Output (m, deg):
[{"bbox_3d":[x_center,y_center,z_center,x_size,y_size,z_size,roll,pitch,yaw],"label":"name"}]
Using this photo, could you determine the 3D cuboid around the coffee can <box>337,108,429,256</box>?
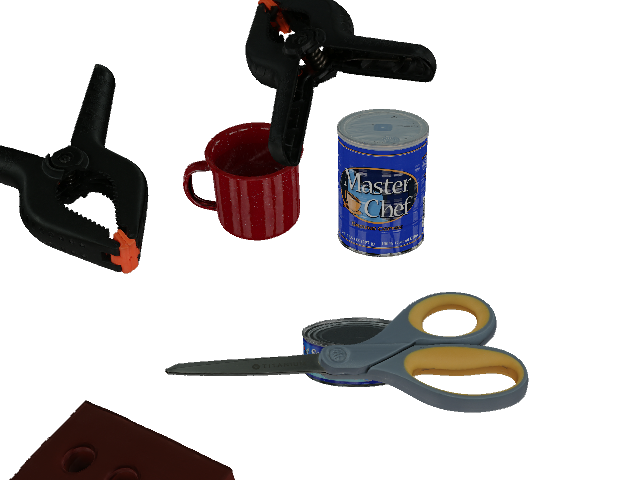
[{"bbox_3d":[0.070,-0.067,1.222,0.103,0.140,0.103,-1,29,0],"label":"coffee can"}]

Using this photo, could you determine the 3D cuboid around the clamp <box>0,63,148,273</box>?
[{"bbox_3d":[-0.185,-0.057,0.807,0.164,0.036,0.210,-33,56,-27],"label":"clamp"}]

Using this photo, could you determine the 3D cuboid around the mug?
[{"bbox_3d":[-0.073,-0.054,1.027,0.117,0.081,0.093,-4,40,-2],"label":"mug"}]

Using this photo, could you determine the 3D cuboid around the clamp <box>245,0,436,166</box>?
[{"bbox_3d":[0.005,-0.127,0.727,0.120,0.171,0.039,-22,-45,1],"label":"clamp"}]

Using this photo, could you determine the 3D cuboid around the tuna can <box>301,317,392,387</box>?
[{"bbox_3d":[0.029,0.086,0.830,0.086,0.034,0.086,-1,10,0],"label":"tuna can"}]

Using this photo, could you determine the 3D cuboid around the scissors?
[{"bbox_3d":[0.020,0.058,0.621,0.202,0.016,0.096,8,40,6],"label":"scissors"}]

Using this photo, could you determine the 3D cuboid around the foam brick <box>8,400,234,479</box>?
[{"bbox_3d":[-0.077,0.112,0.432,0.078,0.051,0.052,19,44,24],"label":"foam brick"}]
